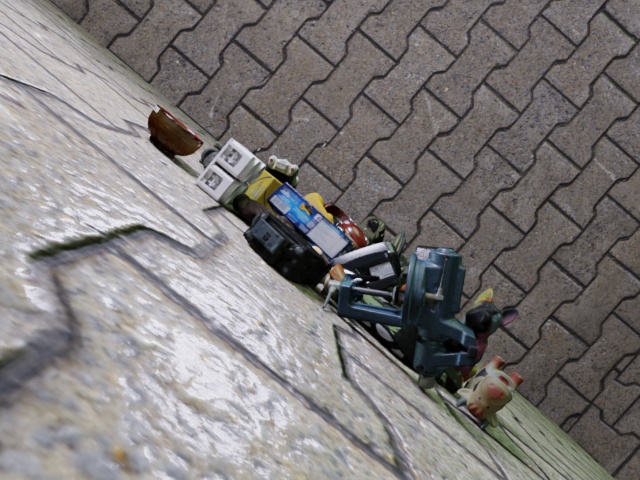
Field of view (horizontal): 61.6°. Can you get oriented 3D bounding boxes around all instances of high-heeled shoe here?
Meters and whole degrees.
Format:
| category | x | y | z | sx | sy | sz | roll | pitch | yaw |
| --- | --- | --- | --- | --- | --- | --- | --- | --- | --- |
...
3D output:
| category | x | y | z | sx | sy | sz | roll | pitch | yaw |
| --- | --- | --- | --- | --- | --- | --- | --- | --- | --- |
| high-heeled shoe | 0.100 | 0.149 | 0.982 | 0.145 | 0.086 | 0.248 | -15 | -71 | 50 |

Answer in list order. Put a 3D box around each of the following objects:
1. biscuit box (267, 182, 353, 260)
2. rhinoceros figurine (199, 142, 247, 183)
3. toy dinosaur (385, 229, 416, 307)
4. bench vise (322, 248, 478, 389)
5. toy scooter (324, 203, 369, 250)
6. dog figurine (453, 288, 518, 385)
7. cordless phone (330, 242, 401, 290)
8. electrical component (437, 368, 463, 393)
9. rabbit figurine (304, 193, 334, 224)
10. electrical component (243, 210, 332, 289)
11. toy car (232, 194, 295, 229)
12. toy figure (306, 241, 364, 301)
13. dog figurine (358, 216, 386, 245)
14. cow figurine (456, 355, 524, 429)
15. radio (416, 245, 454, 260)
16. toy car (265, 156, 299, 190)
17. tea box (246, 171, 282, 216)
| category | x | y | z | sx | sy | sz | roll | pitch | yaw |
| --- | --- | --- | --- | --- | --- | --- | --- | --- | --- |
| biscuit box | -0.022 | -0.034 | 1.134 | 0.203 | 0.059 | 0.062 | 43 | -8 | 19 |
| rhinoceros figurine | -0.230 | -0.169 | 1.281 | 0.112 | 0.073 | 0.190 | 52 | 4 | 13 |
| toy dinosaur | 0.160 | 0.073 | 1.270 | 0.105 | 0.198 | 0.471 | 43 | 4 | -8 |
| bench vise | 0.127 | 0.114 | 0.847 | 0.241 | 0.223 | 0.129 | 9 | 16 | 11 |
| toy scooter | 0.042 | -0.036 | 1.341 | 0.135 | 0.075 | 0.184 | 30 | 21 | -53 |
| dog figurine | 0.340 | 0.216 | 1.201 | 0.109 | 0.219 | 0.191 | 46 | 7 | 32 |
| cordless phone | 0.091 | 0.065 | 1.111 | 0.184 | 0.147 | 0.088 | 57 | 13 | -85 |
| electrical component | 0.255 | 0.268 | 1.054 | 0.063 | 0.021 | 0.094 | 52 | 27 | 1 |
| rabbit figurine | -0.003 | -0.004 | 1.253 | 0.162 | 0.122 | 0.173 | 45 | -14 | 25 |
| electrical component | -0.055 | 0.014 | 0.856 | 0.115 | 0.058 | 0.134 | 40 | 2 | 28 |
| toy car | -0.093 | -0.029 | 1.074 | 0.089 | 0.053 | 0.202 | 39 | 3 | 40 |
| toy figure | 0.008 | 0.059 | 0.928 | 0.155 | 0.058 | 0.064 | 38 | -21 | 25 |
| dog figurine | 0.083 | -0.001 | 1.443 | 0.121 | 0.190 | 0.172 | 41 | 5 | 18 |
| cow figurine | 0.307 | 0.281 | 0.991 | 0.086 | 0.127 | 0.194 | 42 | -11 | 17 |
| radio | 0.220 | 0.123 | 1.062 | 0.073 | 0.131 | 0.229 | 7 | -33 | 18 |
| toy car | -0.091 | -0.160 | 1.332 | 0.073 | 0.056 | 0.201 | 24 | -9 | 2 |
| tea box | -0.103 | -0.083 | 1.267 | 0.169 | 0.098 | 0.068 | 34 | 6 | -47 |
